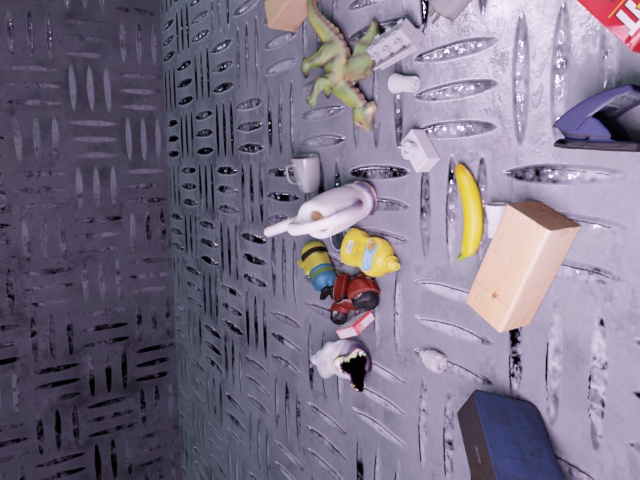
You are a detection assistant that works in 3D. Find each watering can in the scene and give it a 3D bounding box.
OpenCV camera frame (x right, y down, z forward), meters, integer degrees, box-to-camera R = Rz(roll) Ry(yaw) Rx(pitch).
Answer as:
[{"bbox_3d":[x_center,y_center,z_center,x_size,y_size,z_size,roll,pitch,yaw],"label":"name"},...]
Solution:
[{"bbox_3d":[0.004,-0.066,1.309,0.346,0.227,0.103,-4,109,58],"label":"watering can"}]

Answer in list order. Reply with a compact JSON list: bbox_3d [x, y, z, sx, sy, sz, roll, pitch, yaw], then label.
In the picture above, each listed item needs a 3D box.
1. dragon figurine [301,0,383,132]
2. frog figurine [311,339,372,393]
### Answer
[{"bbox_3d":[0.068,-0.469,1.296,0.241,0.123,0.411,-8,88,41],"label":"dragon figurine"},{"bbox_3d":[0.057,0.319,1.364,0.159,0.136,0.124,-1,59,63],"label":"frog figurine"}]
